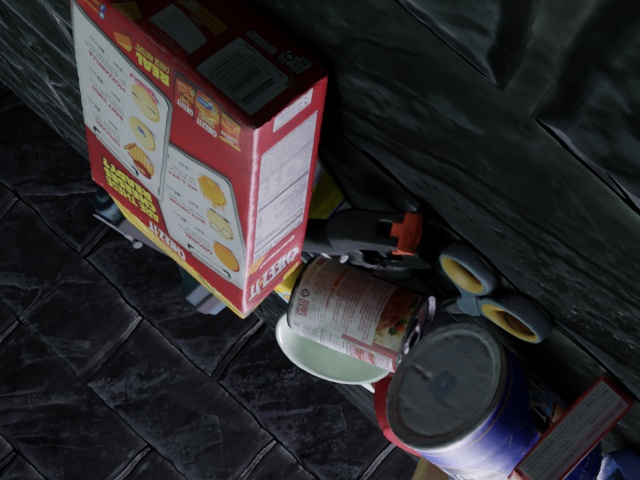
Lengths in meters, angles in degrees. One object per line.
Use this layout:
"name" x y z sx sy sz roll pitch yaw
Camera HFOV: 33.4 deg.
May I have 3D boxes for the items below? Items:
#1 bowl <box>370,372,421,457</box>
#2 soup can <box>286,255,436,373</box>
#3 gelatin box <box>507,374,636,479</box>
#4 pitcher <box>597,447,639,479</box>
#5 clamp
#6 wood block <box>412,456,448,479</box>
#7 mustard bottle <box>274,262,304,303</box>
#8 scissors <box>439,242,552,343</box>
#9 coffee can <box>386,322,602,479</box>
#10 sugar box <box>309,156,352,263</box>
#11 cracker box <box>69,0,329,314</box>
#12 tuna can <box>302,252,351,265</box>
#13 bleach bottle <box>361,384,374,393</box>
"bowl" 0.123 0.209 1.202 0.162 0.055 0.162 20 158 8
"soup can" 0.033 0.059 0.852 0.102 0.068 0.068 20 164 20
"gelatin box" 0.166 0.134 0.714 0.030 0.089 0.073 43 172 16
"pitcher" 0.248 0.235 0.766 0.149 0.145 0.243 26 162 21
"clamp" 0.027 0.000 0.759 0.120 0.039 0.171 9 170 -5
"wood block" 0.191 0.263 1.024 0.206 0.090 0.091 23 168 4
"mustard bottle" -0.035 0.047 1.310 0.191 0.058 0.096 45 172 -13
"scissors" 0.100 0.033 0.768 0.096 0.016 0.202 47 171 -16
"coffee can" 0.132 0.140 0.802 0.140 0.103 0.103 40 175 -33
"sugar box" -0.030 -0.052 0.844 0.093 0.048 0.176 36 168 35
"cracker box" -0.080 -0.072 0.695 0.164 0.072 0.214 41 153 19
"tuna can" -0.007 0.001 1.037 0.086 0.033 0.086 42 172 7
"bleach bottle" 0.038 0.094 1.201 0.103 0.068 0.250 34 166 29
